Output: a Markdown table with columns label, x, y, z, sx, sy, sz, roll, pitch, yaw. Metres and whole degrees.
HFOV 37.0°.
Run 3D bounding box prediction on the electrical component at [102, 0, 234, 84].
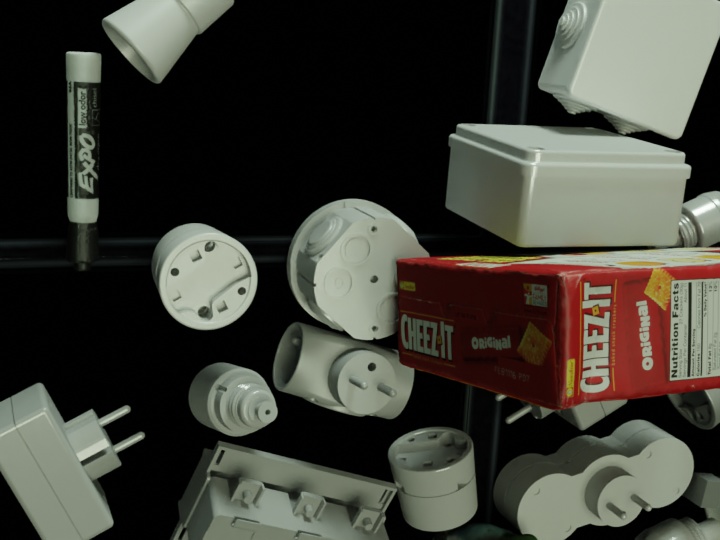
| label | x | y | z | sx | sy | sz | roll | pitch | yaw |
| --- | --- | --- | --- | --- | --- | --- | --- | --- | --- |
| electrical component | -0.101 | -0.139 | 0.584 | 0.065 | 0.044 | 0.044 | -45 | 113 | -10 |

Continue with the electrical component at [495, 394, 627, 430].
| label | x | y | z | sx | sy | sz | roll | pitch | yaw |
| --- | --- | --- | --- | --- | --- | --- | --- | --- | --- |
| electrical component | 0.125 | 0.074 | 0.713 | 0.077 | 0.047 | 0.065 | -30 | 111 | -11 |

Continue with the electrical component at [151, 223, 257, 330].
| label | x | y | z | sx | sy | sz | roll | pitch | yaw |
| --- | --- | --- | --- | --- | --- | --- | --- | --- | --- |
| electrical component | -0.091 | 0.002 | 0.617 | 0.055 | 0.047 | 0.055 | -5 | 104 | -19 |

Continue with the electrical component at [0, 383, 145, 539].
| label | x | y | z | sx | sy | sz | roll | pitch | yaw |
| --- | --- | --- | --- | --- | --- | --- | --- | --- | --- |
| electrical component | -0.162 | 0.105 | 0.616 | 0.076 | 0.047 | 0.083 | -28 | 110 | -12 |

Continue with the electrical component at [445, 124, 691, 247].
| label | x | y | z | sx | sy | sz | roll | pitch | yaw |
| --- | --- | --- | --- | --- | --- | --- | --- | --- | --- |
| electrical component | 0.121 | -0.052 | 0.649 | 0.109 | 0.109 | 0.056 | -1 | 106 | -20 |

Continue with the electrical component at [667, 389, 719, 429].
| label | x | y | z | sx | sy | sz | roll | pitch | yaw |
| --- | --- | --- | --- | --- | --- | --- | --- | --- | --- |
| electrical component | 0.247 | 0.076 | 0.755 | 0.047 | 0.055 | 0.055 | -30 | 111 | -15 |

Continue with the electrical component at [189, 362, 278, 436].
| label | x | y | z | sx | sy | sz | roll | pitch | yaw |
| --- | --- | --- | --- | --- | --- | --- | --- | --- | --- |
| electrical component | -0.071 | 0.077 | 0.630 | 0.040 | 0.078 | 0.040 | -1 | 93 | -30 |

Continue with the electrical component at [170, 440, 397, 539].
| label | x | y | z | sx | sy | sz | roll | pitch | yaw |
| --- | --- | --- | --- | --- | --- | --- | --- | --- | --- |
| electrical component | -0.044 | 0.158 | 0.659 | 0.121 | 0.063 | 0.078 | 18 | 112 | -23 |

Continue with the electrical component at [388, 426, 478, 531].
| label | x | y | z | sx | sy | sz | roll | pitch | yaw |
| --- | --- | --- | --- | --- | --- | --- | --- | --- | --- |
| electrical component | 0.049 | 0.136 | 0.697 | 0.055 | 0.055 | 0.047 | -16 | 111 | -16 |

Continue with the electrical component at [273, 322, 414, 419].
| label | x | y | z | sx | sy | sz | roll | pitch | yaw |
| --- | --- | --- | --- | --- | --- | --- | --- | --- | --- |
| electrical component | -0.004 | 0.065 | 0.647 | 0.077 | 0.079 | 0.044 | 18 | 89 | -23 |

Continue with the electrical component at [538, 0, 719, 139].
| label | x | y | z | sx | sy | sz | roll | pitch | yaw |
| --- | --- | --- | --- | --- | --- | --- | --- | --- | --- |
| electrical component | 0.170 | -0.139 | 0.677 | 0.100 | 0.048 | 0.099 | 17 | 97 | -23 |

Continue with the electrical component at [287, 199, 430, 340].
| label | x | y | z | sx | sy | sz | roll | pitch | yaw |
| --- | --- | --- | --- | --- | --- | --- | --- | --- | --- |
| electrical component | 0.000 | 0.000 | 0.648 | 0.080 | 0.051 | 0.080 | -5 | 104 | -19 |

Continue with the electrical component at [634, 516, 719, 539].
| label | x | y | z | sx | sy | sz | roll | pitch | yaw |
| --- | --- | --- | --- | --- | --- | --- | --- | --- | --- |
| electrical component | 0.236 | 0.201 | 0.787 | 0.062 | 0.043 | 0.043 | -21 | 109 | -16 |

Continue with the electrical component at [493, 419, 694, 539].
| label | x | y | z | sx | sy | sz | roll | pitch | yaw |
| --- | --- | --- | --- | --- | --- | --- | --- | --- | --- |
| electrical component | 0.168 | 0.150 | 0.733 | 0.138 | 0.074 | 0.052 | -14 | 107 | -16 |

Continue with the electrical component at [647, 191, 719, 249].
| label | x | y | z | sx | sy | sz | roll | pitch | yaw |
| --- | --- | --- | --- | --- | --- | --- | --- | --- | --- |
| electrical component | 0.224 | -0.028 | 0.732 | 0.061 | 0.035 | 0.035 | -24 | 110 | -11 |
